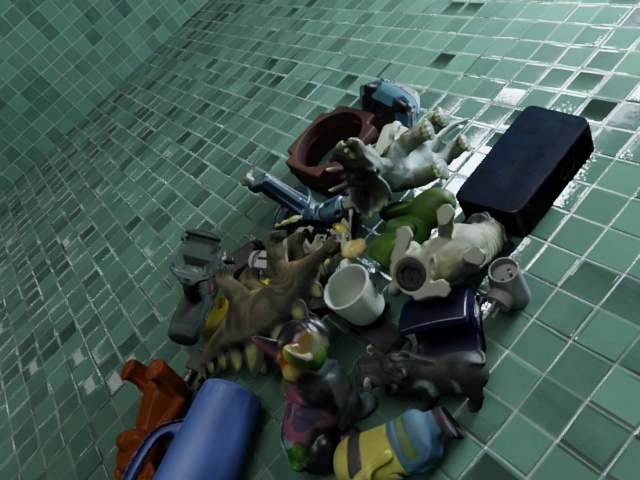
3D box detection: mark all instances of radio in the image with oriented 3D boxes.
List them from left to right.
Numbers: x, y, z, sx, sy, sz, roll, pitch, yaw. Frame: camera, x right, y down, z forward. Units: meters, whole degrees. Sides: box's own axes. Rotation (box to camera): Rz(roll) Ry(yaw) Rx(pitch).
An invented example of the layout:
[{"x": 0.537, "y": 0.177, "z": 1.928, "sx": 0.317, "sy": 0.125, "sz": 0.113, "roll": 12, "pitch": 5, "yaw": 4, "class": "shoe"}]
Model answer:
[{"x": 0.353, "y": -0.119, "z": 0.920, "sx": 0.229, "sy": 0.073, "sz": 0.131, "roll": -50, "pitch": 42, "yaw": -10, "class": "radio"}]

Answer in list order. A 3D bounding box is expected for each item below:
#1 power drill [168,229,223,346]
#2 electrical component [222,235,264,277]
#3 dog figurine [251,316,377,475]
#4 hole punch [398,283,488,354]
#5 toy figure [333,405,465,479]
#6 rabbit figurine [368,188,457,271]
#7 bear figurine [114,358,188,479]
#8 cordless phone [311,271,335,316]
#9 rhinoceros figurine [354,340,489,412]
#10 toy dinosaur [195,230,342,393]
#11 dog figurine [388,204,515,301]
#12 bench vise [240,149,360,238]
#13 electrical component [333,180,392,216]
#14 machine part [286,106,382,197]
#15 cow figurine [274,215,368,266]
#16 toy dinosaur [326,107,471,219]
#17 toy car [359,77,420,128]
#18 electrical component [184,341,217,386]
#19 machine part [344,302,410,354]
[{"x": -0.232, "y": 0.068, "z": 1.021, "sx": 0.207, "sy": 0.086, "sz": 0.232, "roll": 116, "pitch": 169, "yaw": -52, "class": "power drill"}, {"x": -0.174, "y": 0.034, "z": 1.201, "sx": 0.102, "sy": 0.045, "sz": 0.078, "roll": -29, "pitch": 40, "yaw": 13, "class": "electrical component"}, {"x": -0.027, "y": 0.221, "z": 0.785, "sx": 0.109, "sy": 0.219, "sz": 0.191, "roll": 12, "pitch": 61, "yaw": 47, "class": "dog figurine"}, {"x": 0.184, "y": 0.116, "z": 0.822, "sx": 0.142, "sy": 0.092, "sz": 0.116, "roll": -21, "pitch": 40, "yaw": 26, "class": "hole punch"}, {"x": 0.103, "y": 0.285, "z": 0.735, "sx": 0.180, "sy": 0.082, "sz": 0.089, "roll": -37, "pitch": 29, "yaw": 11, "class": "toy figure"}, {"x": 0.170, "y": -0.014, "z": 0.933, "sx": 0.170, "sy": 0.121, "sz": 0.159, "roll": -54, "pitch": 20, "yaw": 2, "class": "rabbit figurine"}, {"x": -0.328, "y": 0.333, "z": 0.985, "sx": 0.120, "sy": 0.131, "sz": 0.196, "roll": -8, "pitch": 43, "yaw": 38, "class": "bear figurine"}, {"x": -0.012, "y": 0.061, "z": 1.037, "sx": 0.147, "sy": 0.088, "sz": 0.184, "roll": -17, "pitch": 28, "yaw": 26, "class": "cordless phone"}, {"x": 0.143, "y": 0.193, "z": 0.764, "sx": 0.190, "sy": 0.112, "sz": 0.073, "roll": -5, "pitch": 53, "yaw": 24, "class": "rhinoceros figurine"}, {"x": -0.107, "y": 0.130, "z": 0.915, "sx": 0.471, "sy": 0.105, "sz": 0.198, "roll": -39, "pitch": 63, "yaw": 39, "class": "toy dinosaur"}, {"x": 0.205, "y": 0.030, "z": 0.843, "sx": 0.172, "sy": 0.190, "sz": 0.121, "roll": -29, "pitch": 73, "yaw": 28, "class": "dog figurine"}, {"x": -0.044, "y": -0.067, "z": 1.060, "sx": 0.224, "sy": 0.240, "sz": 0.129, "roll": -6, "pitch": 57, "yaw": 54, "class": "bench vise"}, {"x": 0.077, "y": -0.091, "z": 1.102, "sx": 0.119, "sy": 0.074, "sz": 0.048, "roll": -26, "pitch": 41, "yaw": 10, "class": "electrical component"}, {"x": 0.038, "y": -0.202, "z": 1.226, "sx": 0.201, "sy": 0.087, "sz": 0.201, "roll": -50, "pitch": 40, "yaw": -9, "class": "machine part"}, {"x": 0.000, "y": -0.004, "z": 0.960, "sx": 0.167, "sy": 0.098, "sz": 0.068, "roll": -9, "pitch": 14, "yaw": 27, "class": "cow figurine"}, {"x": 0.161, "y": -0.147, "z": 1.004, "sx": 0.192, "sy": 0.131, "sz": 0.405, "roll": -23, "pitch": 2, "yaw": 34, "class": "toy dinosaur"}, {"x": 0.170, "y": -0.308, "z": 1.212, "sx": 0.103, "sy": 0.109, "sz": 0.162, "roll": -37, "pitch": 46, "yaw": -23, "class": "toy car"}, {"x": -0.234, "y": 0.245, "z": 1.071, "sx": 0.063, "sy": 0.021, "sz": 0.094, "roll": 4, "pitch": 55, "yaw": 39, "class": "electrical component"}, {"x": 0.097, "y": 0.145, "z": 0.899, "sx": 0.084, "sy": 0.039, "sz": 0.139, "roll": -37, "pitch": 38, "yaw": -4, "class": "machine part"}]
